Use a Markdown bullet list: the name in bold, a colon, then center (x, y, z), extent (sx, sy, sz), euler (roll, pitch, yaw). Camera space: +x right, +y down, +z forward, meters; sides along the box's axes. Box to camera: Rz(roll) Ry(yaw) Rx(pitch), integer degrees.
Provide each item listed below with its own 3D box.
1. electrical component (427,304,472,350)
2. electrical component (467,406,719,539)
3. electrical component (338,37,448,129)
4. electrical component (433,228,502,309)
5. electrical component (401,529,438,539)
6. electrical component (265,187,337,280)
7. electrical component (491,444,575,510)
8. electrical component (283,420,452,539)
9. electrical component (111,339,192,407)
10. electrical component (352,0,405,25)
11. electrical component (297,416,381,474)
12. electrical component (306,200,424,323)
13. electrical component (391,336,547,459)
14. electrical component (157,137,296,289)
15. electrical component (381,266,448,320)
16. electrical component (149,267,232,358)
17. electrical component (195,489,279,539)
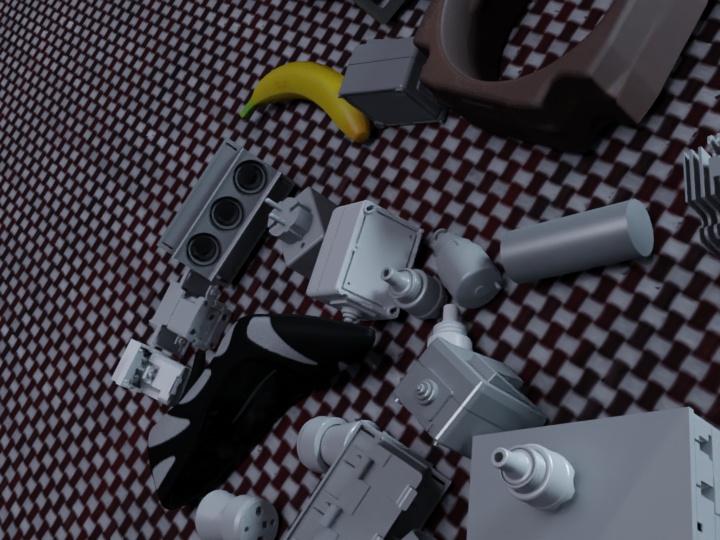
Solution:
- **electrical component**: center (0.067, 0.055, 0.807), extent (0.035, 0.035, 0.061), euler (-20, 52, 36)
- **electrical component**: center (0.145, 0.144, 0.658), extent (0.150, 0.062, 0.089), euler (-15, 57, 38)
- **electrical component**: center (0.040, -0.167, 0.944), extent (0.096, 0.062, 0.061), euler (3, 69, 45)
- **electrical component**: center (0.078, -0.005, 0.827), extent (0.040, 0.040, 0.078), euler (-46, 43, 14)
- **electrical component**: center (0.043, 0.228, 0.721), extent (0.077, 0.043, 0.079), euler (-57, 41, 2)
- **electrical component**: center (-0.055, -0.039, 0.949), extent (0.047, 0.077, 0.065), euler (-38, 45, 22)
- **electrical component**: center (0.097, 0.117, 0.624), extent (0.035, 0.061, 0.035), euler (-23, 52, 33)
- **electrical component**: center (-0.001, 0.181, 0.767), extent (0.079, 0.063, 0.121), euler (33, 92, 8)
- **electrical component**: center (-0.187, 0.098, 0.999), extent (0.064, 0.081, 0.042), euler (22, 83, 19)
- **electrical component**: center (0.007, -0.283, 1.049), extent (0.050, 0.056, 0.089), euler (-50, 42, 10)
- **electrical component**: center (-0.015, 0.136, 0.831), extent (0.055, 0.045, 0.045), euler (-2, 66, 44)
- **electrical component**: center (0.000, 0.000, 0.878), extent (0.061, 0.062, 0.096), euler (-8, 60, 58)
- **electrical component**: center (0.074, 0.088, 0.734), extent (0.061, 0.096, 0.062), euler (-53, 42, 7)
- **electrical component**: center (-0.129, -0.056, 1.035), extent (0.121, 0.079, 0.063), euler (-57, 13, 2)
- **electrical component**: center (0.039, 0.015, 0.837), extent (0.035, 0.061, 0.035), euler (-24, 51, 33)
- **electrical component**: center (-0.160, 0.044, 1.027), extent (0.064, 0.042, 0.081), euler (21, 83, 46)
- **electrical component**: center (-0.100, 0.204, 0.872), extent (0.055, 0.045, 0.045), euler (-2, 66, 43)
